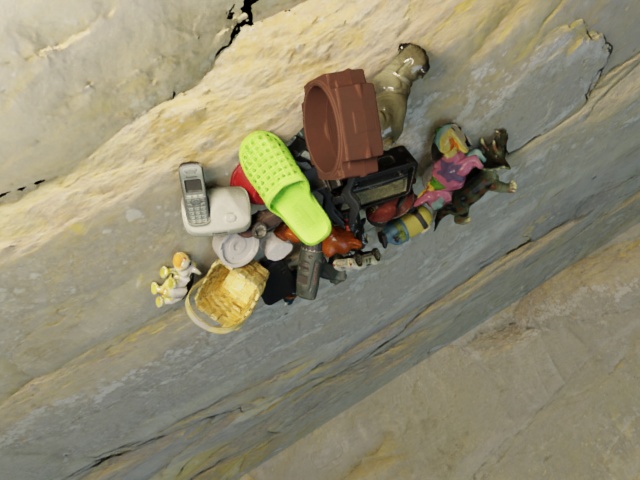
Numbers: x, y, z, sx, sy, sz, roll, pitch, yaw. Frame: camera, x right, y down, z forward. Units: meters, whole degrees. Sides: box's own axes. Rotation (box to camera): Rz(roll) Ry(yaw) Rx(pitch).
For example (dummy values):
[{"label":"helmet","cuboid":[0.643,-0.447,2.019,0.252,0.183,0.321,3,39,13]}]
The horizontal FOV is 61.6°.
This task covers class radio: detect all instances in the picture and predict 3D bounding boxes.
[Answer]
[{"label":"radio","cuboid":[0.137,-0.155,1.390,0.230,0.073,0.131,-19,147,-21]}]

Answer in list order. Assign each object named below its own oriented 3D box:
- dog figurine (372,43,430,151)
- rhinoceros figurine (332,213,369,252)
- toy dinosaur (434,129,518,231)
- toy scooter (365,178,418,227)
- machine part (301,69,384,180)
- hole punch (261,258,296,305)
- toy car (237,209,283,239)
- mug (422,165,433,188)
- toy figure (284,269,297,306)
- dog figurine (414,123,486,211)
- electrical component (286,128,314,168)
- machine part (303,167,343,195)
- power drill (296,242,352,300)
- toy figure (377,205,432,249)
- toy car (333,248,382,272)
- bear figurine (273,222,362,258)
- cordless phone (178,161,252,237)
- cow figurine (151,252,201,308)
[{"label":"dog figurine","cuboid":[0.165,-0.299,1.124,0.190,0.172,0.121,-38,160,23]},{"label":"rhinoceros figurine","cuboid":[0.087,-0.035,1.496,0.073,0.112,0.190,-3,138,16]},{"label":"toy dinosaur","cuboid":[0.450,-0.152,1.648,0.192,0.131,0.404,17,130,-37]},{"label":"toy scooter","cuboid":[0.214,-0.114,1.519,0.184,0.075,0.135,-21,148,-25]},{"label":"machine part","cuboid":[0.037,-0.220,1.051,0.087,0.201,0.200,-13,100,-18]},{"label":"hole punch","cuboid":[-0.136,0.103,1.522,0.142,0.092,0.115,-27,120,-4]},{"label":"toy car","cuboid":[-0.109,-0.061,1.263,0.202,0.089,0.053,-30,117,-30]},{"label":"mug","cuboid":[0.359,-0.181,1.560,0.109,0.081,0.107,-50,157,17]},{"label":"toy figure","cuboid":[-0.082,0.145,1.643,0.064,0.058,0.154,-5,145,-28]},{"label":"dog figurine","cuboid":[0.325,-0.183,1.446,0.219,0.191,0.108,-41,-172,28]},{"label":"electrical component","cuboid":[-0.036,-0.209,1.181,0.075,0.048,0.119,-47,146,23]},{"label":"machine part","cuboid":[-0.017,-0.131,1.199,0.139,0.039,0.084,-20,107,-18]},{"label":"power drill","cuboid":[0.013,0.055,1.531,0.207,0.086,0.232,4,100,-65]},{"label":"toy figure","cuboid":[0.266,-0.040,1.668,0.180,0.082,0.089,-24,151,-9]},{"label":"toy car","cuboid":[0.111,0.059,1.547,0.074,0.056,0.201,-6,-177,33]},{"label":"bear figurine","cuboid":[0.000,-0.007,1.378,0.195,0.120,0.132,42,76,-24]},{"label":"cordless phone","cuboid":[-0.222,-0.097,1.130,0.147,0.089,0.184,-6,137,-8]},{"label":"cow figurine","cuboid":[-0.340,0.093,1.320,0.098,0.068,0.167,-4,143,-47]}]
